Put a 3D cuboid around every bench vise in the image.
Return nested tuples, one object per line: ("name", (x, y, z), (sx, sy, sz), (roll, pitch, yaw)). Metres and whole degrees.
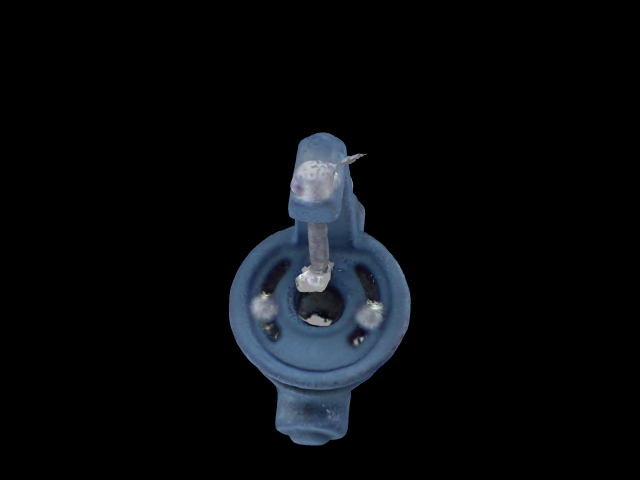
("bench vise", (-0.008, 0.003, 0.398), (0.121, 0.220, 0.207), (-8, 44, -8))
